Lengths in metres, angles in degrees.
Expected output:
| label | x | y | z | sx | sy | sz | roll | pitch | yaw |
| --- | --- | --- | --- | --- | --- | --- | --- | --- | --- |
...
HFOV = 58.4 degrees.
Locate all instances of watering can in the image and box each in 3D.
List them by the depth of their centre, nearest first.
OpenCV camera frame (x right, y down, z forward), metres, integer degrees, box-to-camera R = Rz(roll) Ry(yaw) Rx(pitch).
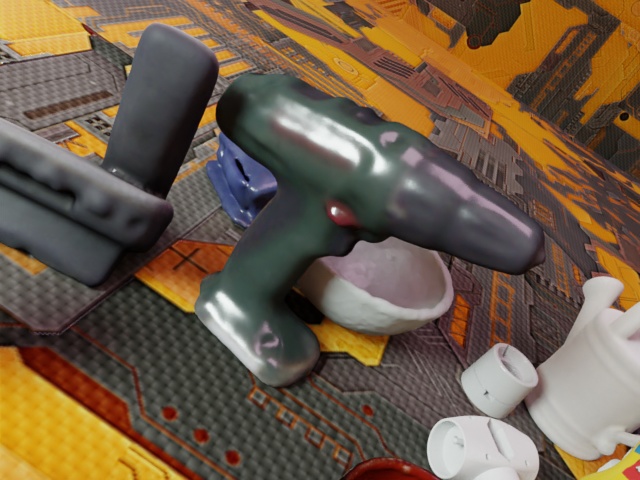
| label | x | y | z | sx | sy | sz | roll | pitch | yaw |
| --- | --- | --- | --- | --- | --- | --- | --- | --- | --- |
| watering can | 0.289 | 0.107 | 0.543 | 0.101 | 0.194 | 0.172 | 10 | 38 | -35 |

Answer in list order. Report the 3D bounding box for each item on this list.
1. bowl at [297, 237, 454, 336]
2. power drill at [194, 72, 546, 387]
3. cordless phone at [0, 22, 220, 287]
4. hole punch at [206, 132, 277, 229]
| label | x | y | z | sx | sy | sz | roll | pitch | yaw |
| --- | --- | --- | --- | --- | --- | --- | --- | --- | --- |
| bowl | 0.034 | 0.030 | 0.523 | 0.168 | 0.074 | 0.167 | 25 | 31 | -16 |
| power drill | 0.004 | 0.001 | 0.400 | 0.229 | 0.208 | 0.076 | 42 | 31 | 13 |
| cordless phone | -0.153 | -0.075 | 0.379 | 0.148 | 0.185 | 0.094 | 25 | 31 | -15 |
| hole punch | -0.048 | -0.072 | 0.573 | 0.101 | 0.091 | 0.108 | 5 | 41 | -40 |
